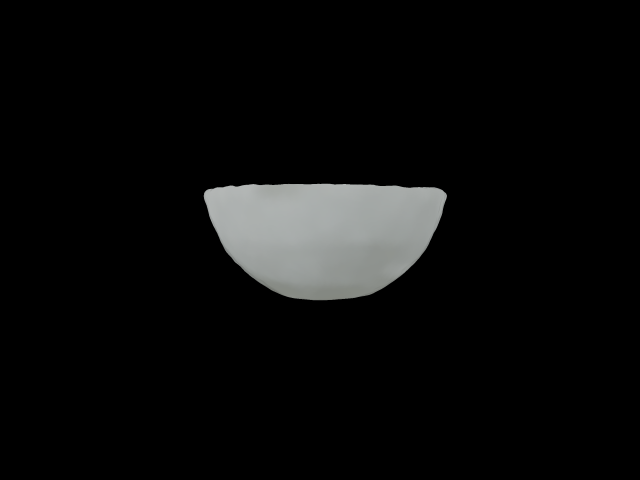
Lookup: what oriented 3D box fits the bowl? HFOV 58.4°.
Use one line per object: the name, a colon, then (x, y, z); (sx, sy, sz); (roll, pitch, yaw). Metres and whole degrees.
bowl: (0.004, 0.001, 0.400); (0.167, 0.075, 0.167); (0, 2, 0)
